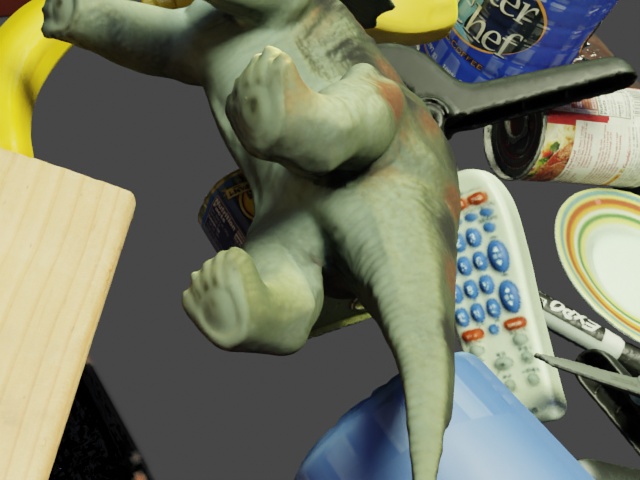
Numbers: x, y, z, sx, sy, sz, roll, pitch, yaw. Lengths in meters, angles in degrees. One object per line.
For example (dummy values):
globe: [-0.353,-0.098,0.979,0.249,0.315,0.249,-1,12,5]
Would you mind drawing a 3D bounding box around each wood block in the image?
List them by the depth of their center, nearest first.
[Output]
wood block: [-0.148,0.068,0.431,0.090,0.091,0.206,18,49,-11]

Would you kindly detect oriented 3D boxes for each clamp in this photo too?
clamp: [0.199,0.129,0.575,0.171,0.039,0.120,32,38,-9]
clamp: [0.065,-0.054,0.632,0.210,0.036,0.164,15,73,13]

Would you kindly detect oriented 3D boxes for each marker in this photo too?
marker: [0.147,0.050,0.627,0.121,0.020,0.020,30,48,-1]

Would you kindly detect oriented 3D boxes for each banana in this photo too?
banana: [-0.156,-0.086,0.566,0.037,0.070,0.197,55,31,-34]

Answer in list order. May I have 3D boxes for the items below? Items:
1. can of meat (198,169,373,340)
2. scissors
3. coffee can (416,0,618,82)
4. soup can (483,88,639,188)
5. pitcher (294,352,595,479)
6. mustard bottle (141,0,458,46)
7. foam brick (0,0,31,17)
can of meat: [-0.004,0.001,0.573,0.101,0.058,0.084,-15,59,-34]
scissors: [0.189,0.094,0.556,0.201,0.016,0.096,8,35,-51]
coffee can: [0.138,-0.163,0.708,0.102,0.140,0.103,12,50,-16]
soup can: [0.168,-0.070,0.698,0.102,0.069,0.068,2,54,-23]
pitcher: [0.102,0.169,0.453,0.144,0.149,0.243,-30,66,-22]
mustard bottle: [-0.016,-0.160,0.668,0.191,0.058,0.096,-10,86,-5]
foam brick: [-0.162,-0.168,0.635,0.078,0.053,0.051,-4,55,-28]
